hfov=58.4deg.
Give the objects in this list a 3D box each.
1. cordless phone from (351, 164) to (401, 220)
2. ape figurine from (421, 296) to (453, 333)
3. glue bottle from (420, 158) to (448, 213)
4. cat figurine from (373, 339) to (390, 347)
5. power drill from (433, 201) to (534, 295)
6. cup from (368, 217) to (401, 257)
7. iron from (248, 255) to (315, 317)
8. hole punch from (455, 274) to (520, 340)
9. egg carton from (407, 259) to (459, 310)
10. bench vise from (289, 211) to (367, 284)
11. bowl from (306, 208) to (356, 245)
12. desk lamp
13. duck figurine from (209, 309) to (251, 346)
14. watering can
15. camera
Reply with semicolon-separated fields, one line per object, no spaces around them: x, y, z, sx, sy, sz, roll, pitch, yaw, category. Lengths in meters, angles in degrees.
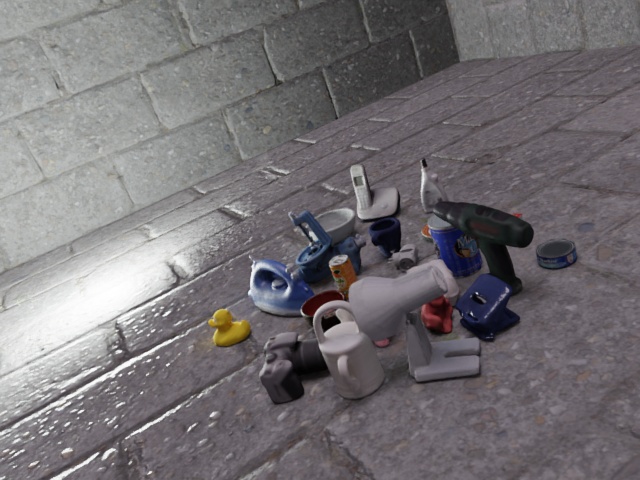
0.175;-0.162;1.849;0.147;0.185;0.094;-8;25;29;cordless phone
0.244;0.142;1.206;0.078;0.092;0.075;-33;25;-28;ape figurine
0.335;-0.169;1.742;0.078;0.173;0.037;-11;24;23;glue bottle
0.111;0.165;1.234;0.127;0.118;0.067;-6;26;32;cat figurine
0.358;0.016;1.244;0.076;0.209;0.228;-35;26;-31;power drill
0.182;0.004;1.577;0.091;0.095;0.118;-4;27;35;cup
-0.097;0.112;1.508;0.119;0.142;0.257;-36;26;-33;iron
0.332;0.132;1.153;0.101;0.091;0.108;-26;23;-13;hole punch
0.257;0.104;1.313;0.107;0.069;0.150;-19;22;4;egg carton
0.013;0.001;1.565;0.207;0.220;0.121;-21;22;-2;bench vise
0.043;-0.032;1.811;0.167;0.075;0.167;-18;22;8;bowl
0.178;0.152;1.078;0.202;0.214;0.118;-12;24;20;desk lamp
-0.235;0.216;1.462;0.104;0.086;0.077;-14;23;15;duck figurine
0.048;0.198;1.111;0.101;0.194;0.172;-24;22;-8;watering can
-0.046;0.250;1.197;0.136;0.101;0.143;-14;23;15;camera
